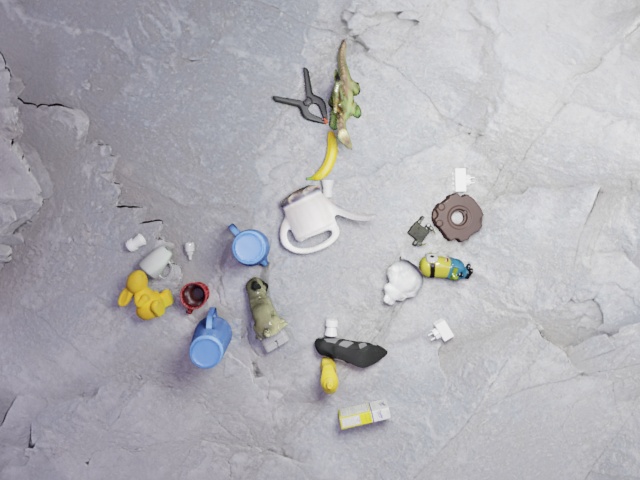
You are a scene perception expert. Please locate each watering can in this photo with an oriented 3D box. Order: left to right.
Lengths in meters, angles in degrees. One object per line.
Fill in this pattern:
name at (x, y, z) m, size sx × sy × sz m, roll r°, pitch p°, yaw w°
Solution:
watering can at (0.005, -0.090, 1.791) m, size 0.346 × 0.104 × 0.224 m, roll -25°, pitch 89°, yaw 11°

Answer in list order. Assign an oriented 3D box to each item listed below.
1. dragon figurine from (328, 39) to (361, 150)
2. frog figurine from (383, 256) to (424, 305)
dragon figurine at (0.078, -0.507, 1.746) m, size 0.122 × 0.243 × 0.410 m, roll -4°, pitch 92°, yaw 5°
frog figurine at (0.278, 0.152, 1.794) m, size 0.161 × 0.123 × 0.136 m, roll -46°, pitch 110°, yaw -11°
